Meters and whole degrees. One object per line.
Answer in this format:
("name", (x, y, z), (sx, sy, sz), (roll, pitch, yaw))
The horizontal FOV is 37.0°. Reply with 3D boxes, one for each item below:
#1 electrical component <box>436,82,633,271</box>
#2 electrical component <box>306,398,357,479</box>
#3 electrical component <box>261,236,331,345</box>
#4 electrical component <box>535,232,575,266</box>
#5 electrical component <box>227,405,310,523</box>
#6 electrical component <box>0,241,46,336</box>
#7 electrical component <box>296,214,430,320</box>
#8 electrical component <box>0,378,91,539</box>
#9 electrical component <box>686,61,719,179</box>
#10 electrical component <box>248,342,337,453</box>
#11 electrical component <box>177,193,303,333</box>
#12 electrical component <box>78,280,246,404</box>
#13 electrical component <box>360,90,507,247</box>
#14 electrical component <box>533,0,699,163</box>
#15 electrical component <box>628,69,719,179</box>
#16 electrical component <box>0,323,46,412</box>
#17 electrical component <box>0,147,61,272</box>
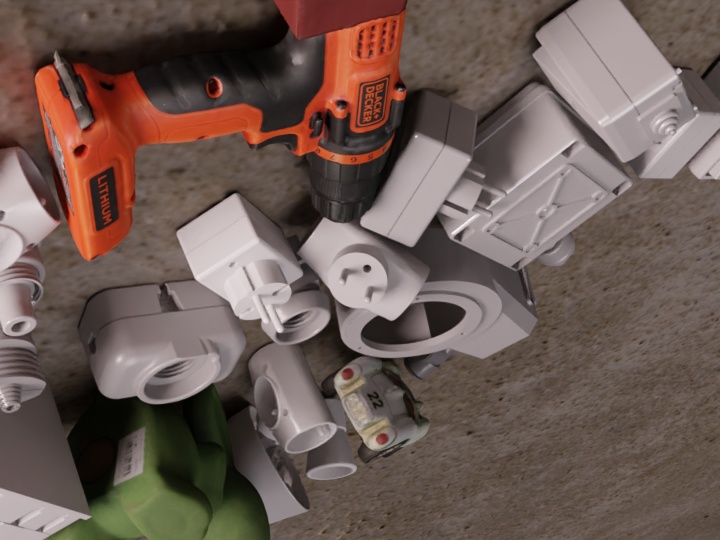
("electrical component", (0.114, -0.060, 0.733), (0.109, 0.056, 0.109), (-39, 150, 20))
("electrical component", (-0.028, 0.145, 0.940), (0.044, 0.065, 0.044), (-7, 154, -3))
("electrical component", (-0.049, 0.016, 0.720), (0.066, 0.055, 0.048), (-24, 151, -7))
("electrical component", (0.144, -0.026, 0.839), (0.035, 0.035, 0.061), (-35, 148, 14))
("electrical component", (-0.083, 0.163, 0.891), (0.064, 0.099, 0.099), (-28, 152, 14))
("electrical component", (-0.190, 0.006, 0.575), (0.048, 0.062, 0.048), (-21, 151, -12))
("electrical component", (0.000, 0.000, 0.679), (0.044, 0.077, 0.079), (-51, -172, 19))
("electrical component", (-0.247, 0.097, 0.631), (0.060, 0.105, 0.186), (-30, 152, 6))
("electrical component", (0.281, -0.114, 0.783), (0.062, 0.061, 0.096), (-5, 144, -36))
("electrical component", (-0.059, 0.108, 0.841), (0.044, 0.077, 0.079), (-9, 147, -31))
("electrical component", (-0.067, 0.005, 0.664), (0.047, 0.076, 0.066), (-32, 151, 9))
("electrical component", (-0.127, 0.047, 0.701), (0.095, 0.059, 0.053), (-7, 145, -34))
("electrical component", (0.053, -0.054, 0.666), (0.076, 0.047, 0.083), (23, 134, -10))
("electrical component", (0.153, -0.110, 0.642), (0.061, 0.096, 0.062), (-35, 151, 13))
("electrical component", (0.202, -0.102, 0.749), (0.077, 0.047, 0.065), (-3, 143, -37))
("electrical component", (-0.206, 0.044, 0.604), (0.043, 0.081, 0.043), (-21, 151, -12))
("electrical component", (-0.198, -0.033, 0.523), (0.077, 0.044, 0.079), (-26, 152, -2))
